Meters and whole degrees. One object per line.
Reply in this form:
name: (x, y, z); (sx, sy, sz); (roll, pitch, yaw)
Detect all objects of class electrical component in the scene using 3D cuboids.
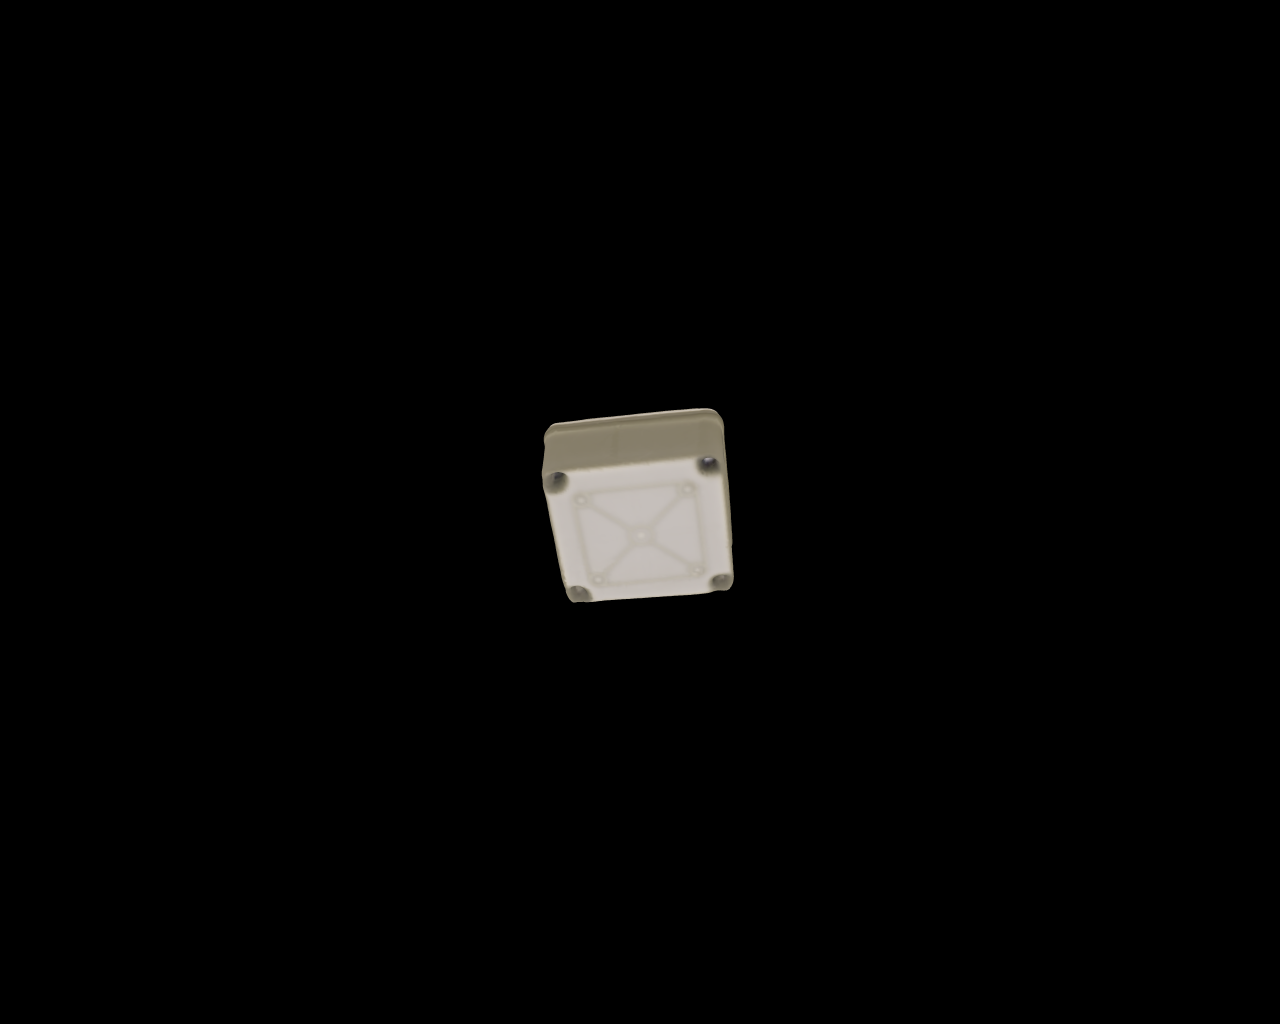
electrical component: (0.001, -0.003, 0.650); (0.109, 0.108, 0.056); (-5, 37, 4)
